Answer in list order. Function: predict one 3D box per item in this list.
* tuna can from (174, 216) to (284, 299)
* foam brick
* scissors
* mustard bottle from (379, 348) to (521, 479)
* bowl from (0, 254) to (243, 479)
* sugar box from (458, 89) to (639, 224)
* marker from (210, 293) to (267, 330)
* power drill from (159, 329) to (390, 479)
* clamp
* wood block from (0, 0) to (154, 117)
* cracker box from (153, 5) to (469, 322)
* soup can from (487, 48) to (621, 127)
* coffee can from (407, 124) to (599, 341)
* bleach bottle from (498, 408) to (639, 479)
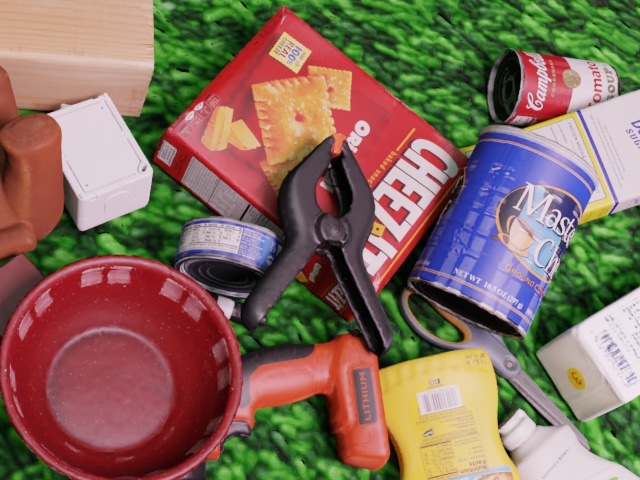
[{"bbox_3d":[-0.068,0.015,0.822,0.086,0.086,0.033,16,67,-11],"label":"tuna can"},{"bbox_3d":[-0.218,0.054,0.764,0.051,0.078,0.053,46,63,6],"label":"foam brick"},{"bbox_3d":[0.159,0.087,0.902,0.201,0.016,0.096,33,63,-3],"label":"scissors"},{"bbox_3d":[0.105,0.185,0.819,0.096,0.058,0.191,-12,73,-1],"label":"mustard bottle"},{"bbox_3d":[-0.136,0.093,0.721,0.162,0.055,0.162,9,63,-18],"label":"bowl"},{"bbox_3d":[0.215,-0.060,0.931,0.176,0.048,0.093,-17,75,-3],"label":"sugar box"},{"bbox_3d":[-0.100,0.046,0.837,0.121,0.020,0.020,17,65,-10],"label":"marker"},{"bbox_3d":[-0.045,0.140,0.794,0.187,0.057,0.184,0,73,-18],"label":"power drill"},{"bbox_3d":[-0.005,0.001,0.794,0.120,0.039,0.171,7,68,-32],"label":"clamp"},{"bbox_3d":[-0.239,-0.161,0.838,0.205,0.090,0.091,2,69,-16],"label":"wood block"},{"bbox_3d":[-0.003,-0.065,0.882,0.213,0.072,0.164,39,64,0],"label":"cracker box"},{"bbox_3d":[0.214,-0.135,0.979,0.102,0.069,0.068,5,68,-17],"label":"soup can"},{"bbox_3d":[0.145,-0.006,0.846,0.103,0.103,0.140,28,81,-5],"label":"coffee can"},{"bbox_3d":[0.242,0.228,0.846,0.251,0.068,0.102,45,62,7],"label":"bleach bottle"}]
